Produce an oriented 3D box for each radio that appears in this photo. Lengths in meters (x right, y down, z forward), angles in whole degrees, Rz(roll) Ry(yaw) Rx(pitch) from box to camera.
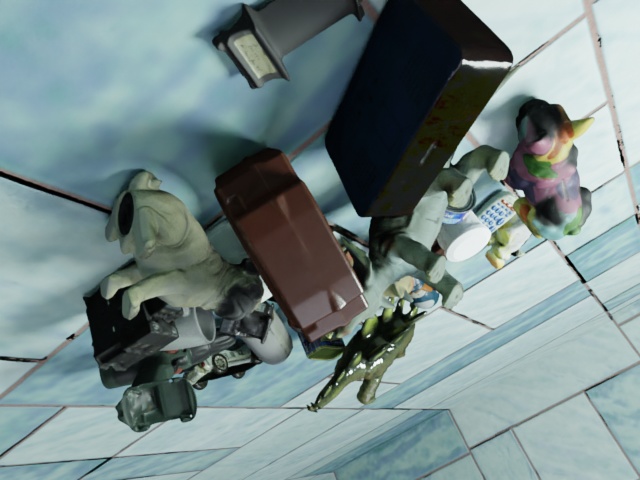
[{"bbox_3d":[0.090,-0.141,0.583,0.073,0.131,0.229,-6,145,-30],"label":"radio"}]

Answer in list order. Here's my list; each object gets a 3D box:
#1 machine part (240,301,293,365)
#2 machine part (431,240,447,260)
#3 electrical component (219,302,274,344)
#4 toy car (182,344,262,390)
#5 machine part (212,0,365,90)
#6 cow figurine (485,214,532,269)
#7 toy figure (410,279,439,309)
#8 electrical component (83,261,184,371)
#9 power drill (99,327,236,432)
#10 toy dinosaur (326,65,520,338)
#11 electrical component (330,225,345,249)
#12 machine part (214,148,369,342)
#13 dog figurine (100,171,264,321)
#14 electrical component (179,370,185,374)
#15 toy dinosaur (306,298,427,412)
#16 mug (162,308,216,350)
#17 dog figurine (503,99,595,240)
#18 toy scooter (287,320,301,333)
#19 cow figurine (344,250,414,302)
[{"bbox_3d":[-0.104,0.172,0.993,0.079,0.079,0.243,-24,151,-2],"label":"machine part"},{"bbox_3d":[0.186,0.001,0.956,0.179,0.056,0.179,-17,148,-11],"label":"machine part"},{"bbox_3d":[-0.134,0.115,0.849,0.119,0.075,0.047,15,102,-7],"label":"electrical component"},{"bbox_3d":[-0.181,0.239,1.040,0.073,0.056,0.201,-39,159,22],"label":"toy car"},{"bbox_3d":[-0.025,-0.200,0.504,0.139,0.039,0.084,-30,142,13],"label":"machine part"},{"bbox_3d":[0.382,-0.008,1.077,0.098,0.068,0.167,-27,151,-7],"label":"cow figurine"},{"bbox_3d":[0.179,0.086,0.974,0.064,0.058,0.154,-43,149,6],"label":"toy figure"},{"bbox_3d":[-0.251,0.098,0.731,0.134,0.115,0.058,-34,153,14],"label":"electrical component"},{"bbox_3d":[-0.238,0.207,0.862,0.232,0.207,0.085,-10,111,-12],"label":"power drill"},{"bbox_3d":[0.127,-0.045,0.740,0.131,0.192,0.404,17,96,-50],"label":"toy dinosaur"},{"bbox_3d":[-0.002,-0.002,0.823,0.078,0.045,0.102,-24,150,-4],"label":"electrical component"},{"bbox_3d":[-0.039,0.001,0.611,0.087,0.201,0.201,-32,106,-5],"label":"machine part"},{"bbox_3d":[-0.150,0.013,0.656,0.190,0.121,0.172,2,112,-40],"label":"dog figurine"},{"bbox_3d":[-0.254,0.231,1.031,0.063,0.021,0.094,-27,149,3],"label":"electrical component"},{"bbox_3d":[0.100,0.212,1.037,0.471,0.105,0.198,-39,154,-47],"label":"toy dinosaur"},{"bbox_3d":[-0.231,0.132,0.835,0.107,0.081,0.109,-18,155,7],"label":"mug"},{"bbox_3d":[0.346,-0.104,0.796,0.108,0.191,0.219,-22,166,7],"label":"dog figurine"},{"bbox_3d":[0.021,0.112,0.995,0.184,0.075,0.135,-20,147,-1],"label":"toy scooter"},{"bbox_3d":[0.070,0.075,0.884,0.195,0.127,0.085,-39,-175,16],"label":"cow figurine"}]
